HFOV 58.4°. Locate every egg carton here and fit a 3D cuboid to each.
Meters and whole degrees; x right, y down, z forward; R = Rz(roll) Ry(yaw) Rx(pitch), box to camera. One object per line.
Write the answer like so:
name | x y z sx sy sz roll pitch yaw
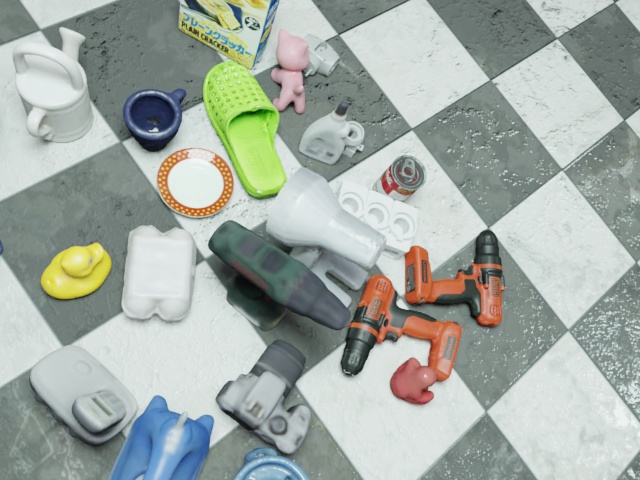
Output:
egg carton | -0.249 0.051 0.894 0.107 0.069 0.150 4 71 -16

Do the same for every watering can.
watering can | -0.409 -0.244 0.876 0.101 0.193 0.173 -4 73 -18

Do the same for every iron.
iron | -0.230 0.343 0.760 0.119 0.141 0.258 23 67 -8

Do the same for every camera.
camera | -0.065 0.231 0.872 0.143 0.100 0.137 36 65 -2

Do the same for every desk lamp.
desk lamp | 0.008 0.003 0.910 0.203 0.213 0.118 36 65 -2

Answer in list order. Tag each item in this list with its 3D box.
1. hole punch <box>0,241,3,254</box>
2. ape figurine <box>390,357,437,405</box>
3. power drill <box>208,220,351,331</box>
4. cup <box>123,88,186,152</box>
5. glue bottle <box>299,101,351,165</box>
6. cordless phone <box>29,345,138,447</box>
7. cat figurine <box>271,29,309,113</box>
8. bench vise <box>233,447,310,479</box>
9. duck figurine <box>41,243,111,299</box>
hole punch | -0.520 0.022 0.808 0.101 0.091 0.109 22 67 -9
ape figurine | 0.162 0.232 0.947 0.076 0.092 0.078 1 72 -17
power drill | -0.071 0.071 0.865 0.229 0.208 0.076 38 65 -1
cup | -0.270 -0.199 0.958 0.092 0.095 0.118 41 65 0
glue bottle | 0.019 -0.192 1.002 0.078 0.173 0.037 22 67 -8
cordless phone | -0.317 0.202 0.758 0.147 0.185 0.094 41 65 0
cat figurine | -0.049 -0.316 1.054 0.067 0.117 0.128 -3 73 -18
bench vise | -0.048 0.385 0.759 0.122 0.219 0.207 -17 78 -21
duck figurine | -0.364 0.040 0.853 0.105 0.086 0.077 -33 84 -24
